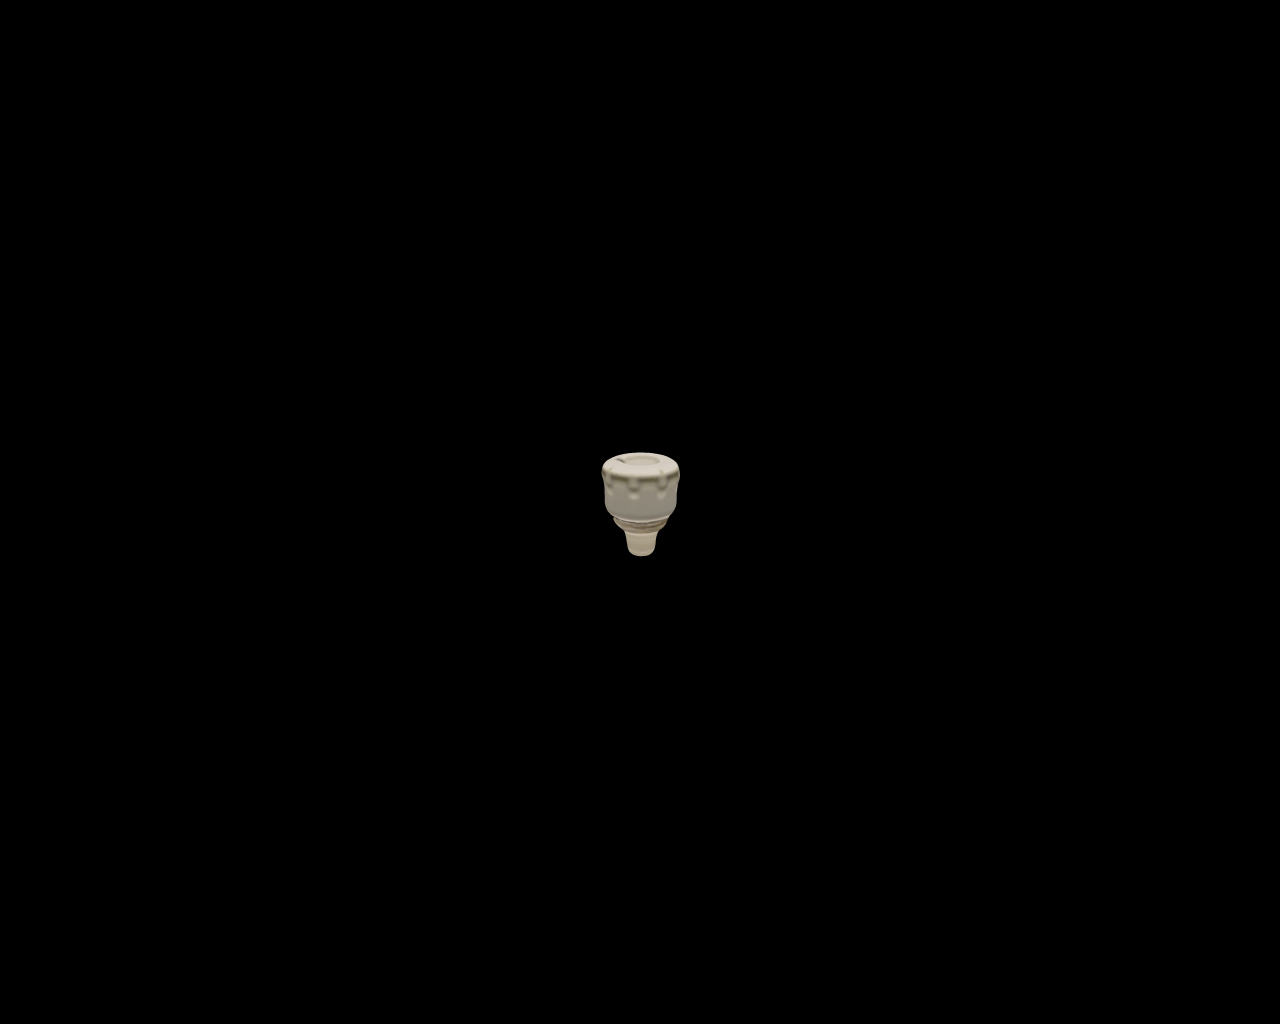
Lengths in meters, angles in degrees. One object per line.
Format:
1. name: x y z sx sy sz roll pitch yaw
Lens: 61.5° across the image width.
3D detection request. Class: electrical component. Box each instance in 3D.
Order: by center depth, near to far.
1. electrical component: 0.001 -0.003 0.650 0.048 0.062 0.048 0 18 0
